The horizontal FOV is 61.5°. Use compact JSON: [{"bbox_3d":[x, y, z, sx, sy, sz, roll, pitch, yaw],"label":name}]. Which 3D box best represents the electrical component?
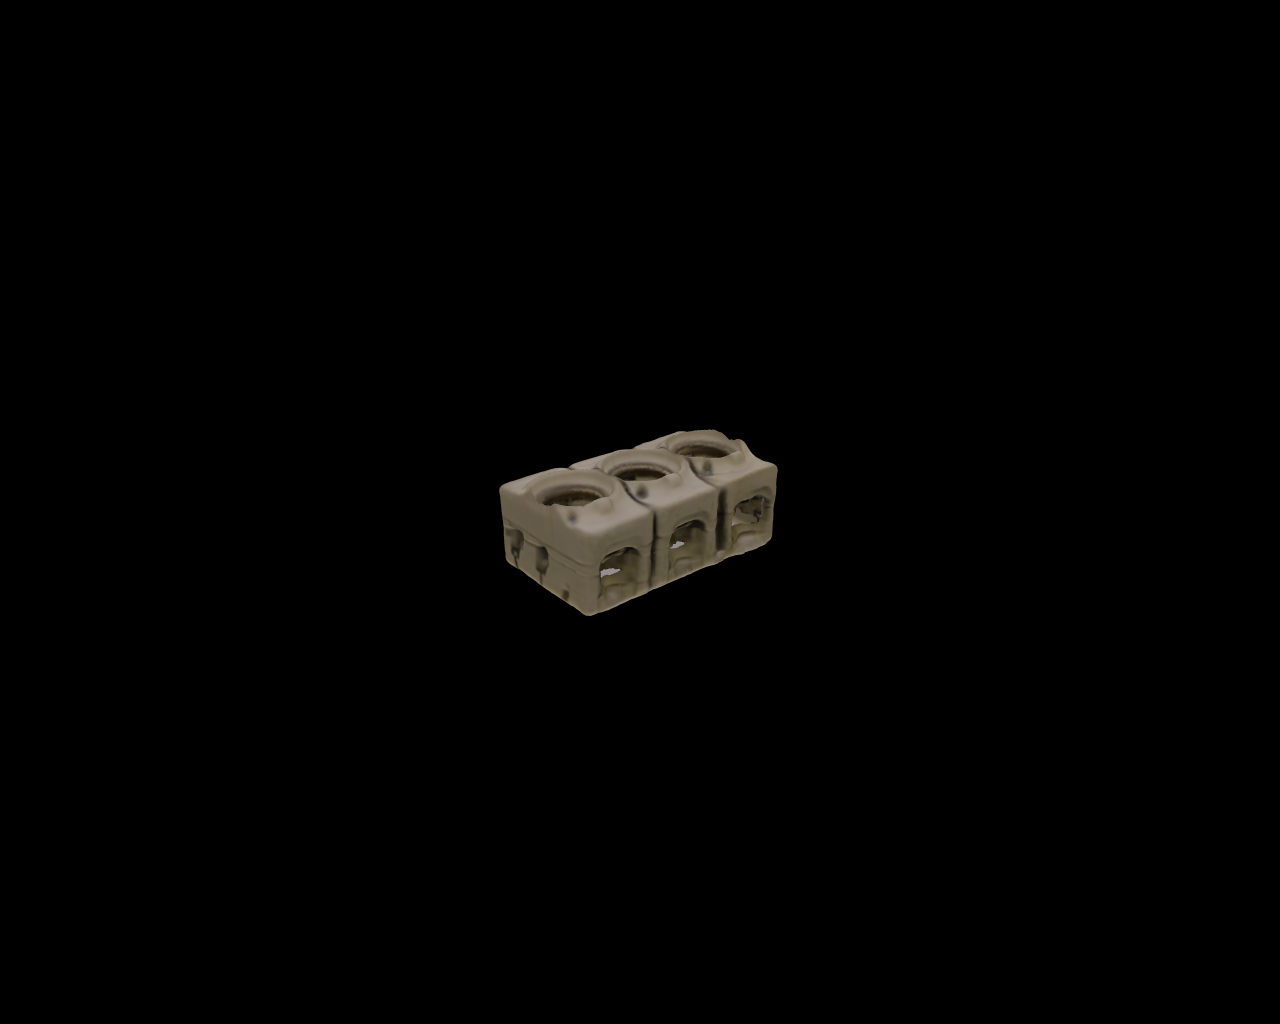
[{"bbox_3d":[0.001,-0.003,0.650,0.150,0.061,0.089,-20,32,-36],"label":"electrical component"}]
